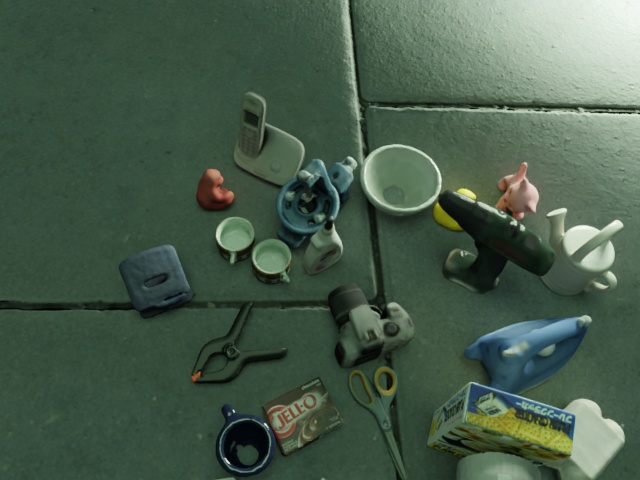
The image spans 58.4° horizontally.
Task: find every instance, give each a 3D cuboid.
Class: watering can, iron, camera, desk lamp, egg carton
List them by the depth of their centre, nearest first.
[{"bbox_3d":[0.236,0.428,0.828,0.118,0.213,0.203,14,62,3],"label":"desk lamp"},{"bbox_3d":[0.440,0.346,0.974,0.150,0.069,0.107,-37,71,-22],"label":"egg carton"},{"bbox_3d":[0.397,0.180,1.017,0.259,0.141,0.118,-20,65,-15],"label":"iron"},{"bbox_3d":[0.082,0.140,1.031,0.143,0.101,0.136,-18,65,-14],"label":"camera"},{"bbox_3d":[0.494,0.019,1.083,0.172,0.194,0.101,34,64,12],"label":"watering can"}]

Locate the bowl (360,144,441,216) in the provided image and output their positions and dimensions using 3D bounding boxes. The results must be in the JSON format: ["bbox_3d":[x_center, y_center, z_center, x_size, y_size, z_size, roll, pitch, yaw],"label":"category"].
[{"bbox_3d":[0.162,-0.112,1.188,0.167,0.075,0.167,2,62,-4],"label":"bowl"}]

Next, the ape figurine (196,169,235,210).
[{"bbox_3d":[-0.212,-0.106,1.139,0.076,0.092,0.077,-25,67,-17],"label":"ape figurine"}]

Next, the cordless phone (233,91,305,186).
[{"bbox_3d":[-0.101,-0.205,1.150,0.147,0.185,0.094,24,62,8],"label":"cordless phone"}]

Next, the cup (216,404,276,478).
[{"bbox_3d":[-0.124,0.324,0.916,0.092,0.095,0.117,-28,68,-18],"label":"cup"}]

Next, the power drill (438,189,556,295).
[{"bbox_3d":[0.301,0.014,1.059,0.229,0.208,0.076,25,63,8],"label":"power drill"}]

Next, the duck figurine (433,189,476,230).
[{"bbox_3d":[0.292,-0.070,1.172,0.104,0.086,0.077,5,62,-3],"label":"duck figurine"}]

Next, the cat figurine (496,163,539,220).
[{"bbox_3d":[0.413,-0.100,1.182,0.067,0.118,0.128,14,61,2],"label":"cat figurine"}]

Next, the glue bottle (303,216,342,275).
[{"bbox_3d":[0.010,0.004,1.056,0.078,0.173,0.037,-32,69,-20],"label":"glue bottle"}]

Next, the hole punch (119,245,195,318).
[{"bbox_3d":[-0.294,0.075,1.035,0.109,0.091,0.101,-22,66,-16],"label":"hole punch"}]

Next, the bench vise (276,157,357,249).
[{"bbox_3d":[-0.009,-0.106,1.086,0.121,0.220,0.207,21,62,6],"label":"bench vise"}]
